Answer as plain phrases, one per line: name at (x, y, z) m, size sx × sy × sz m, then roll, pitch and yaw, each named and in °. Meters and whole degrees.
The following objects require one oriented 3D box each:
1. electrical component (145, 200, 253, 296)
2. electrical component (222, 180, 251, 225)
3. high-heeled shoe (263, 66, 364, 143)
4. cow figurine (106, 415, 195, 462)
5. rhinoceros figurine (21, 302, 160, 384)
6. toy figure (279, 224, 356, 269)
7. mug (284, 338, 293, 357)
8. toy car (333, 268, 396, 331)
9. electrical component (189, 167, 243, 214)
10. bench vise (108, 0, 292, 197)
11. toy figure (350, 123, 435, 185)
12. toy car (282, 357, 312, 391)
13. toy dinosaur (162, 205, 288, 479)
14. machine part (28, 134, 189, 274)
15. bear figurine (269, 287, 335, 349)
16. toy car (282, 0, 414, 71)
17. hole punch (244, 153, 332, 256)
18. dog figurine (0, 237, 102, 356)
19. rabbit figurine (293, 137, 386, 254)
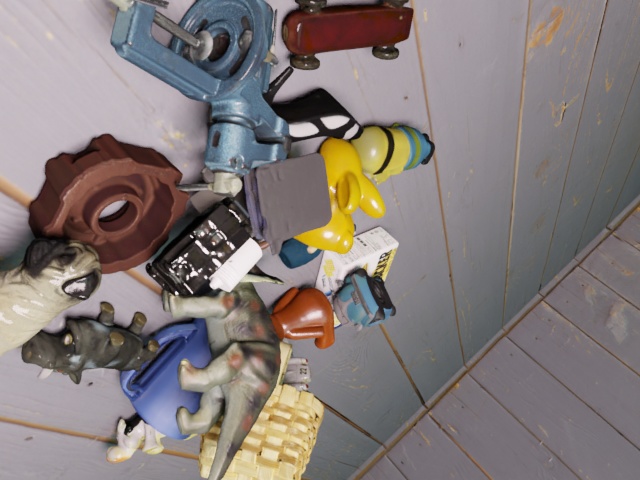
electrical component at (-0.150, 0.007, 0.686) m, size 0.058 × 0.115 × 0.134 m, roll 50°, pitch 63°, yaw -16°
electrical component at (-0.109, -0.050, 0.775) m, size 0.094 × 0.021 × 0.063 m, roll -50°, pitch 119°, yaw -38°
high-heeled shoe at (-0.035, -0.145, 0.744) m, size 0.145 × 0.086 × 0.248 m, roll -46°, pitch 149°, yaw 15°
cow figurine at (-0.309, 0.337, 0.980) m, size 0.167 × 0.098 × 0.068 m, roll -15°, pitch 157°, yaw -21°
rhinoceros figurine at (-0.319, 0.149, 0.757) m, size 0.112 × 0.073 × 0.190 m, roll -41°, pitch 153°, yaw 13°
toy figure at (-0.001, -0.002, 0.968) m, size 0.154 × 0.064 × 0.057 m, roll -31°, pitch 132°, yaw -23°
mug at (-0.122, 0.245, 1.110) m, size 0.107 × 0.081 × 0.109 m, roll -10°, pitch 143°, yaw -25°
toy car at (0.078, 0.124, 1.064) m, size 0.103 × 0.109 × 0.161 m, roll -27°, pitch 164°, yaw 18°
electrical component at (-0.133, -0.075, 0.696) m, size 0.078 × 0.045 × 0.102 m, roll -30°, pitch -170°, yaw 10°
bench vise at (-0.118, -0.162, 0.534) m, size 0.240 × 0.129 × 0.223 m, roll 19°, pitch 88°, yaw -60°
toy figure at (0.122, -0.157, 0.918) m, size 0.180 × 0.082 × 0.089 m, roll -15°, pitch 127°, yaw -34°
toy car at (-0.108, 0.278, 1.027) m, size 0.202 × 0.073 × 0.056 m, roll -21°, pitch 133°, yaw 18°
toy dinosaur at (-0.120, 0.152, 0.780) m, size 0.192 × 0.405 × 0.131 m, roll -6°, pitch 161°, yaw -21°
machine part at (-0.245, -0.037, 0.632) m, size 0.179 × 0.056 × 0.179 m, roll -32°, pitch 149°, yaw -23°
bear figurine at (-0.070, 0.175, 1.043) m, size 0.196 × 0.120 × 0.131 m, roll -28°, pitch 149°, yaw -25°
toy car at (0.039, -0.275, 0.696) m, size 0.202 × 0.053 × 0.089 m, roll -20°, pitch 131°, yaw -31°
hole punch at (-0.058, -0.064, 0.758) m, size 0.116 × 0.092 × 0.142 m, roll -20°, pitch 114°, yaw -34°
dog figurine at (-0.328, 0.069, 0.574) m, size 0.190 × 0.172 × 0.121 m, roll -26°, pitch 105°, yaw -24°
rabbit figurine at (0.018, -0.074, 0.845) m, size 0.122 × 0.163 × 0.173 m, roll 5°, pitch 107°, yaw -39°
